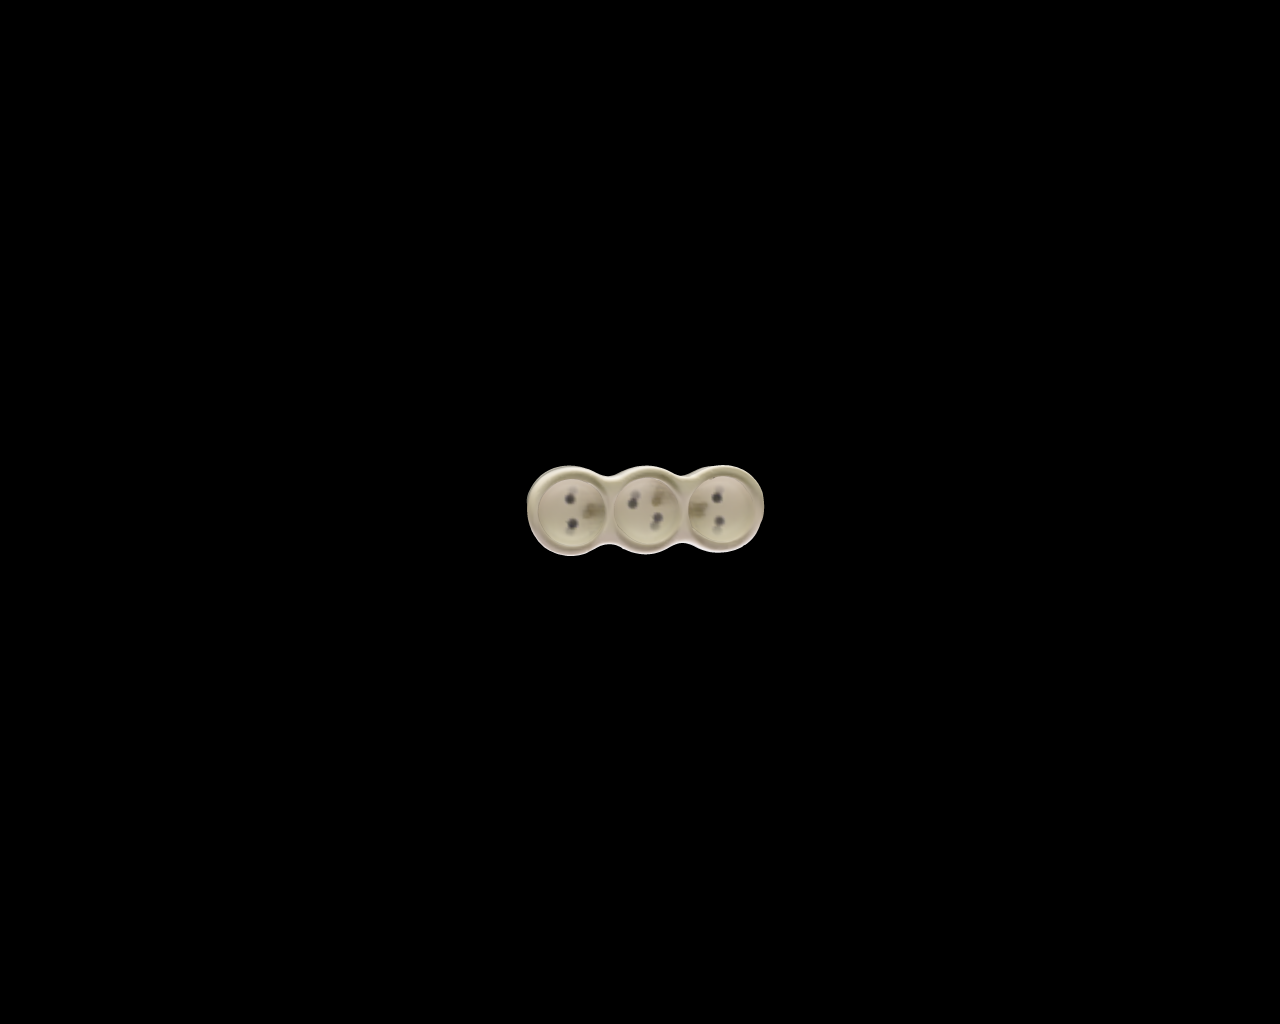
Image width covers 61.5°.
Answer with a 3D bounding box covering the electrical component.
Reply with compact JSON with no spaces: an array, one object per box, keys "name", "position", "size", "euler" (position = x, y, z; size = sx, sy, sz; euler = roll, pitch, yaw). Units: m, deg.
[{"name":"electrical component","position":[0.001,-0.003,0.650],"size":[0.138,0.052,0.074],"euler":[0,4,-7]}]
